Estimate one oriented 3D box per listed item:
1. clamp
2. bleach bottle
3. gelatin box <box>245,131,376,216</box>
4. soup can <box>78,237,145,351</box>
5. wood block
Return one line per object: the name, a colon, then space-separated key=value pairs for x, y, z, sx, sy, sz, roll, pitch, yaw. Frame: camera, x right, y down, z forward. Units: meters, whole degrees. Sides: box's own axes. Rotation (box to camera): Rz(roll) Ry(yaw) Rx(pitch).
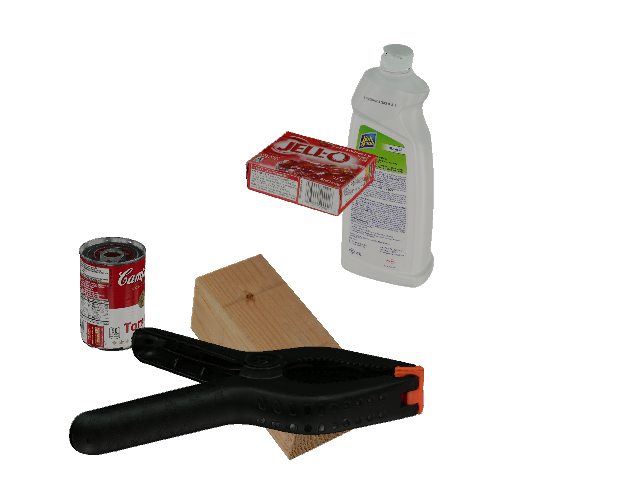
clamp: x=-0.042 y=0.089 z=0.678 sx=0.210 sy=0.036 sz=0.164 roll=-1 pitch=16 yaw=-3
bleach bottle: x=0.077 y=-0.077 z=1.096 sx=0.103 sy=0.251 sz=0.068 roll=13 pitch=34 yaw=15
gelatin box: x=-0.008 y=-0.059 z=0.903 sx=0.089 sy=0.030 sz=0.073 roll=18 pitch=33 yaw=21
soup can: x=-0.217 y=0.056 z=1.114 sx=0.068 sy=0.102 sz=0.068 roll=4 pitch=22 yaw=-2
wood block: x=-0.049 y=0.122 z=1.163 sx=0.090 sy=0.090 sz=0.206 roll=-21 pitch=51 yaw=-29
